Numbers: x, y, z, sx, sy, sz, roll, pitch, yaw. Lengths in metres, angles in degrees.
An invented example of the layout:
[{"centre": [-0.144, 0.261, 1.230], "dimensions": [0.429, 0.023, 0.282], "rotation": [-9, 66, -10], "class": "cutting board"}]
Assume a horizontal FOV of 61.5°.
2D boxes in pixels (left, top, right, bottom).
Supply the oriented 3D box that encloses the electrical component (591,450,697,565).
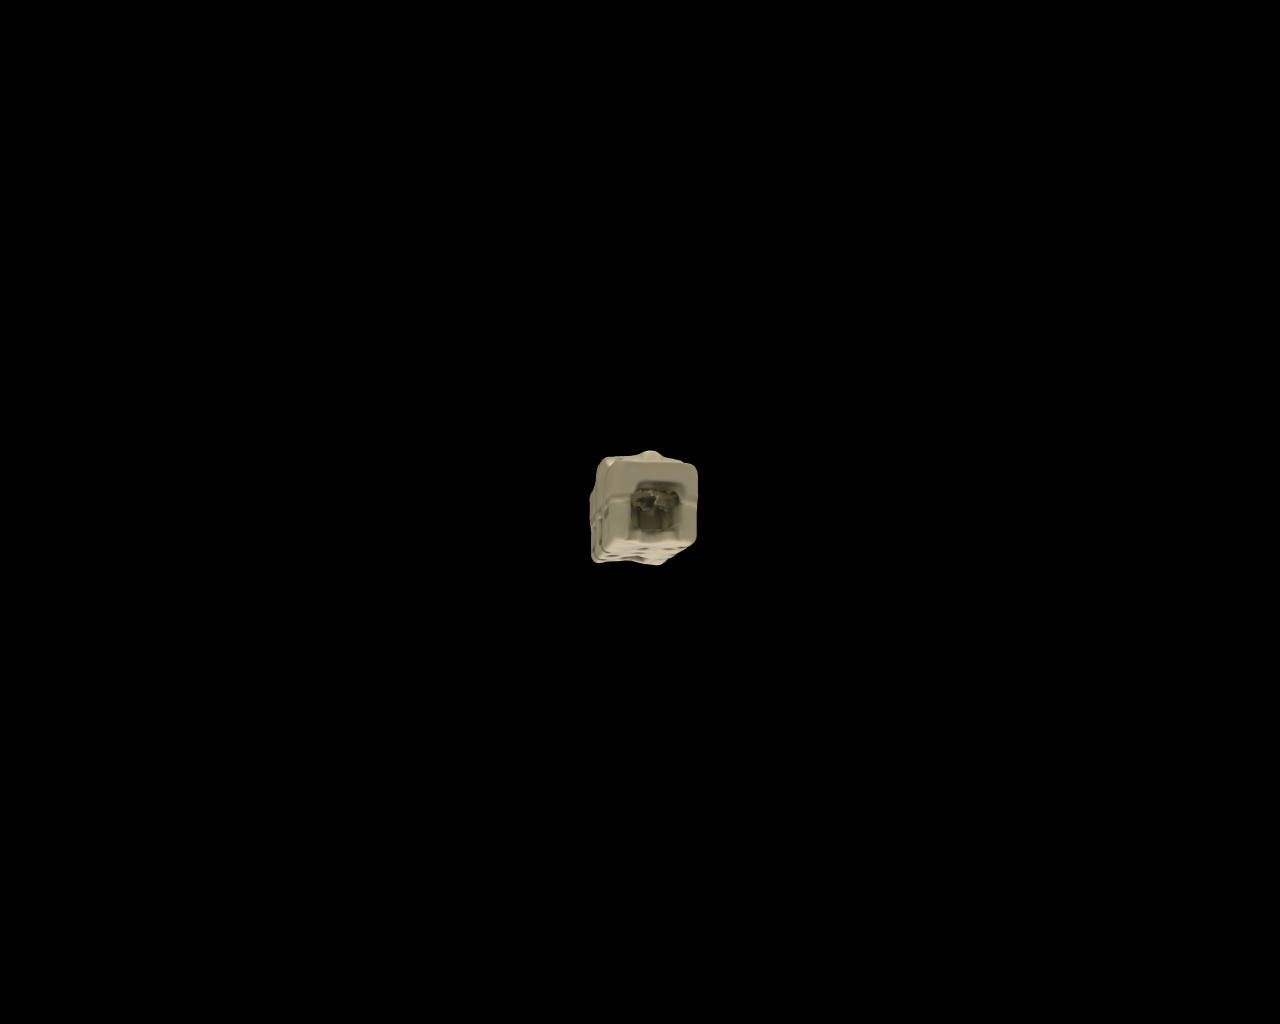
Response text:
[{"centre": [0.001, -0.003, 0.650], "dimensions": [0.050, 0.055, 0.089], "rotation": [2, -12, -11], "class": "electrical component"}]
